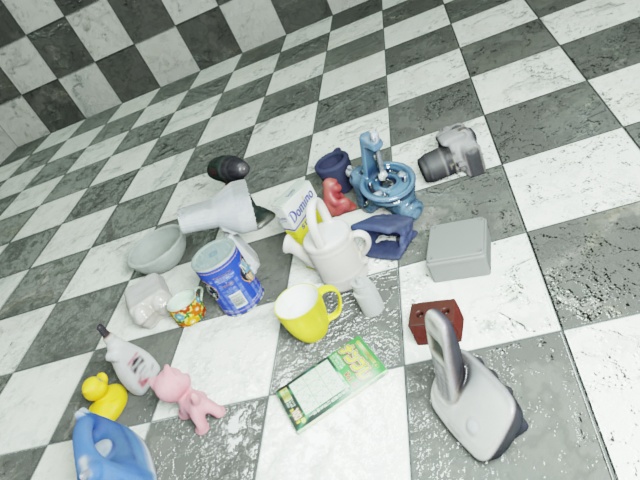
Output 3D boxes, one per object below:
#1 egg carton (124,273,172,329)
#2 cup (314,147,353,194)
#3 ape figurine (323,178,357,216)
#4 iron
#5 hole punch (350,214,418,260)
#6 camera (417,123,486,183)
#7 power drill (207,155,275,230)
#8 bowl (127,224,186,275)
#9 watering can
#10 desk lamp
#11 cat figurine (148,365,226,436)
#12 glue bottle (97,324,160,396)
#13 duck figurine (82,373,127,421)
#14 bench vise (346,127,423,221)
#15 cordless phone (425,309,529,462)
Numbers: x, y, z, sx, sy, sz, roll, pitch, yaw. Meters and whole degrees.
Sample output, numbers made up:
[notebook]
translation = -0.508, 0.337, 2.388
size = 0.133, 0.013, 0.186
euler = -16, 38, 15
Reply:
[egg carton]
translation = -0.403, 0.143, 1.357
size = 0.107, 0.070, 0.150
euler = -34, 33, -10
[cup]
translation = 0.046, -0.170, 1.439
size = 0.091, 0.095, 0.118
euler = -11, 36, 24
[ape figurine]
translation = 0.036, -0.107, 1.361
size = 0.076, 0.092, 0.077
euler = -19, 34, 13
[iron]
translation = -0.374, 0.359, 0.972
size = 0.119, 0.142, 0.257
euler = -35, 34, -11
[hole punch]
translation = 0.131, -0.023, 1.178
size = 0.108, 0.091, 0.101
euler = 5, 45, 40
[camera]
translation = 0.286, -0.198, 1.298
size = 0.136, 0.101, 0.143
euler = -23, 33, 7
[power drill]
translation = -0.200, -0.129, 1.455
size = 0.076, 0.209, 0.228
euler = -40, 35, -19
[bowl]
translation = -0.416, 0.038, 1.505
size = 0.167, 0.075, 0.167
euler = -19, 34, 14
[watering can]
translation = 0.010, 0.005, 1.131
size = 0.173, 0.194, 0.100
euler = -24, 33, 6
[desk lamp]
translation = -0.215, -0.013, 1.301
size = 0.203, 0.214, 0.117
euler = -28, 33, 0
[cat figurine]
translation = -0.245, 0.272, 1.019
size = 0.127, 0.118, 0.067
euler = 13, 51, 45
[glue bottle]
translation = -0.387, 0.228, 1.132
size = 0.037, 0.173, 0.078
euler = -7, 38, 29
[duck figurine]
translation = -0.437, 0.312, 1.133
size = 0.077, 0.086, 0.104
euler = -17, 34, 17
[bench vise]
translation = 0.109, -0.141, 1.237
size = 0.206, 0.220, 0.122
euler = 6, 46, 41
[cordless phone]
translation = 0.192, 0.187, 0.758
size = 0.094, 0.185, 0.147
euler = -34, 33, -9
